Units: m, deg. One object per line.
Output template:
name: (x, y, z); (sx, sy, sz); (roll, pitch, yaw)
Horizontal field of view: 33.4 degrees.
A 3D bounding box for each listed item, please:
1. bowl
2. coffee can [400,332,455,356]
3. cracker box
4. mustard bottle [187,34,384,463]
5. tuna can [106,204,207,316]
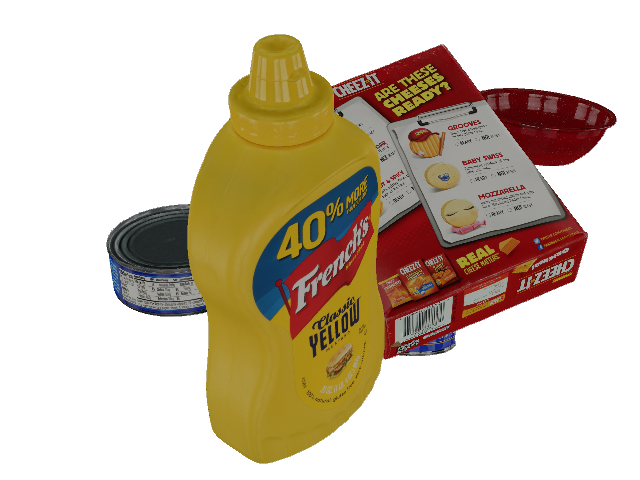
bowl: (0.245, -0.124, 1.197); (0.162, 0.055, 0.162); (4, 23, -2)
coffee can: (0.082, 0.027, 1.013); (0.103, 0.140, 0.103); (3, 11, -1)
cracker box: (0.073, -0.034, 0.814); (0.164, 0.214, 0.072); (-22, -34, -12)
mustard bottle: (-0.013, 0.002, 0.456); (0.058, 0.192, 0.096); (28, 48, 34)
tuna can: (-0.086, 0.011, 0.652); (0.086, 0.034, 0.086); (-2, 28, 1)
